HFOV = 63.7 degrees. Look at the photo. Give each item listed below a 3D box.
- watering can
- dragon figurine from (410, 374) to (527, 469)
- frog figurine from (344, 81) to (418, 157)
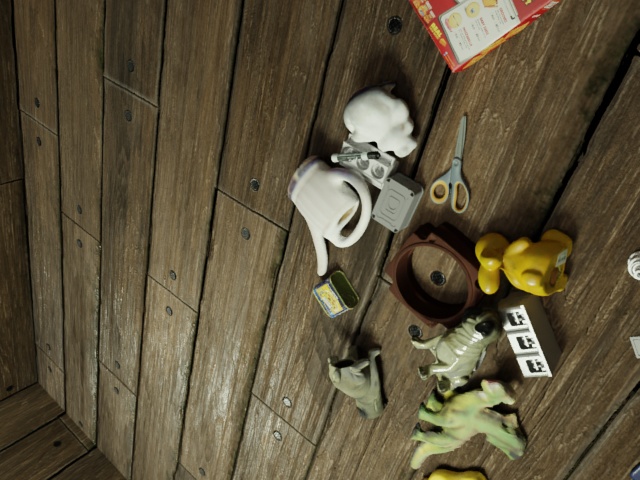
[{"bbox_3d":[0.004,-0.064,1.265,0.226,0.105,0.340,49,140,14],"label":"watering can"},{"bbox_3d":[0.348,0.448,1.196,0.244,0.124,0.401,18,127,23],"label":"dragon figurine"},{"bbox_3d":[0.128,-0.243,1.087,0.136,0.123,0.161,-26,78,22],"label":"frog figurine"}]
